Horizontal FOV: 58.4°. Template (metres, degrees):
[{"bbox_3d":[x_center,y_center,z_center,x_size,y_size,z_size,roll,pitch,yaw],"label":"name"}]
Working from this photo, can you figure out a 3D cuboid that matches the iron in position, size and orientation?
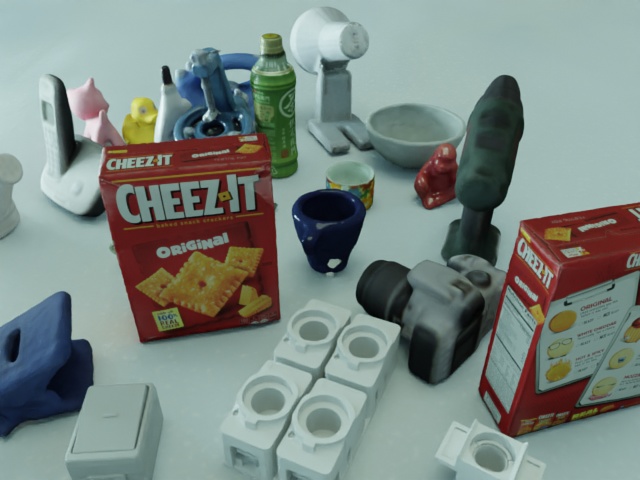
[{"bbox_3d":[-0.182,-0.282,1.069,0.258,0.141,0.118,-9,37,-13],"label":"iron"}]

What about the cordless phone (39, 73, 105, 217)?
[{"bbox_3d":[-0.356,-0.137,0.829,0.147,0.185,0.094,25,43,30],"label":"cordless phone"}]

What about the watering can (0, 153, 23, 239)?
[{"bbox_3d":[-0.475,-0.096,0.764,0.173,0.194,0.101,-2,36,-3],"label":"watering can"}]

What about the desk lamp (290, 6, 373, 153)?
[{"bbox_3d":[0.031,-0.296,1.028,0.118,0.214,0.202,-14,38,-18],"label":"desk lamp"}]

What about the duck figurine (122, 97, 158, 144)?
[{"bbox_3d":[-0.313,-0.214,1.021,0.104,0.086,0.078,24,42,30],"label":"duck figurine"}]

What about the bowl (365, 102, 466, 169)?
[{"bbox_3d":[0.159,-0.168,0.971,0.167,0.075,0.167,0,36,0],"label":"bowl"}]

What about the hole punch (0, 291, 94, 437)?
[{"bbox_3d":[-0.282,0.116,0.560,0.101,0.091,0.108,-12,38,-16],"label":"hole punch"}]

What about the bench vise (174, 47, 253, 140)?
[{"bbox_3d":[-0.168,-0.207,0.899,0.121,0.220,0.207,-4,36,-6],"label":"bench vise"}]

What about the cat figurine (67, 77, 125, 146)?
[{"bbox_3d":[-0.395,-0.222,1.004,0.067,0.118,0.127,-22,42,-28],"label":"cat figurine"}]

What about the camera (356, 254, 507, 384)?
[{"bbox_3d":[0.119,0.060,0.633,0.136,0.101,0.143,28,44,33],"label":"camera"}]

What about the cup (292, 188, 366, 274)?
[{"bbox_3d":[0.007,0.003,0.716,0.091,0.095,0.118,12,38,16],"label":"cup"}]

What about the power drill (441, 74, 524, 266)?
[{"bbox_3d":[0.209,-0.078,0.732,0.075,0.208,0.230,11,37,15],"label":"power drill"}]

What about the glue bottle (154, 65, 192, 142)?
[{"bbox_3d":[-0.234,-0.195,0.922,0.078,0.173,0.037,-21,41,-27],"label":"glue bottle"}]

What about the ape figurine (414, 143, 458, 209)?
[{"bbox_3d":[0.183,-0.102,0.865,0.077,0.092,0.076,7,36,9],"label":"ape figurine"}]
